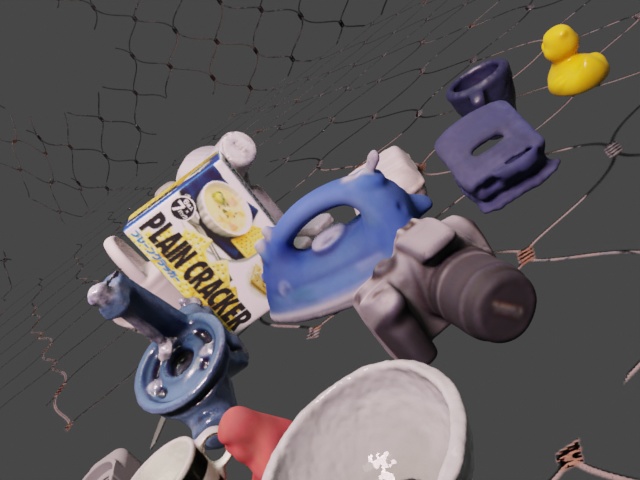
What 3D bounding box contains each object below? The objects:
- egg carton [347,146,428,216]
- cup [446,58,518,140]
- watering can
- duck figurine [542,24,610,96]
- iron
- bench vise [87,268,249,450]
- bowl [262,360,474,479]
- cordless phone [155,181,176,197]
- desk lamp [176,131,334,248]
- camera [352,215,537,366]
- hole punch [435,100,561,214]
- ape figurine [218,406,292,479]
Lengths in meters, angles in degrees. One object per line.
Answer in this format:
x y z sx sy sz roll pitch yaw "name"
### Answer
0.093 -0.072 0.811 0.107 0.069 0.150 -33 23 11 "egg carton"
0.232 -0.181 0.783 0.091 0.095 0.118 -25 25 27 "cup"
-0.261 0.063 0.908 0.173 0.194 0.100 -47 24 -23 "watering can"
0.336 -0.249 0.774 0.077 0.086 0.104 -34 22 7 "duck figurine"
0.006 0.002 0.698 0.258 0.142 0.118 -29 24 20 "iron"
-0.176 0.113 0.650 0.121 0.220 0.206 -42 23 -11 "bench vise"
0.042 0.171 0.403 0.167 0.075 0.167 -31 23 15 "bowl"
-0.195 -0.049 1.041 0.148 0.185 0.094 -43 23 -13 "cordless phone"
-0.116 -0.073 0.932 0.202 0.214 0.118 -7 37 51 "desk lamp"
0.111 0.044 0.515 0.143 0.101 0.136 -40 22 -7 "camera"
0.205 -0.101 0.673 0.108 0.091 0.101 -34 23 8 "hole punch"
-0.055 0.181 0.504 0.076 0.092 0.077 -37 22 1 "ape figurine"
